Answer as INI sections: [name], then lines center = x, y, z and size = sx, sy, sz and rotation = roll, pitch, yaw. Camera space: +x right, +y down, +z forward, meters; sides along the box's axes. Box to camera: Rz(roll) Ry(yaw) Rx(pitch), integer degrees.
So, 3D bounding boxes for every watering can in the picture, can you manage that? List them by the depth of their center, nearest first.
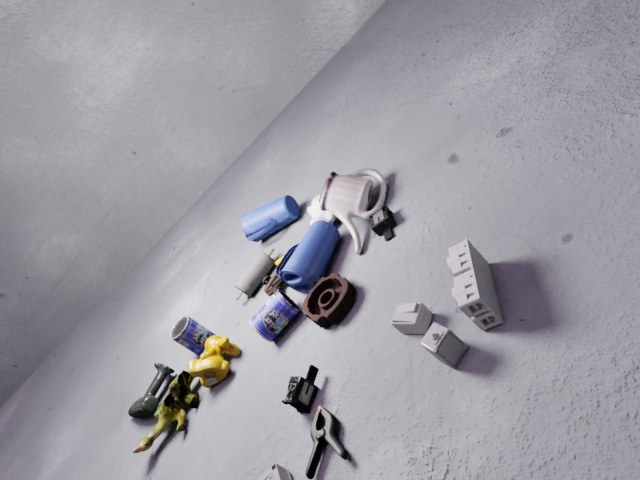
[watering can]
center = 0.099, -0.117, 1.771
size = 0.225, 0.101, 0.355
rotation = 12, 59, 18

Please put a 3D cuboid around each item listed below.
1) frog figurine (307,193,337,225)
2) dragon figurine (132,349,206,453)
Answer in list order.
[frog figurine]
center = 0.006, -0.096, 1.903
size = 0.138, 0.120, 0.162
rotation = 18, 55, 38
[dragon figurine]
center = -0.518, 0.558, 1.816
size = 0.239, 0.121, 0.420
rotation = -32, 22, 42
